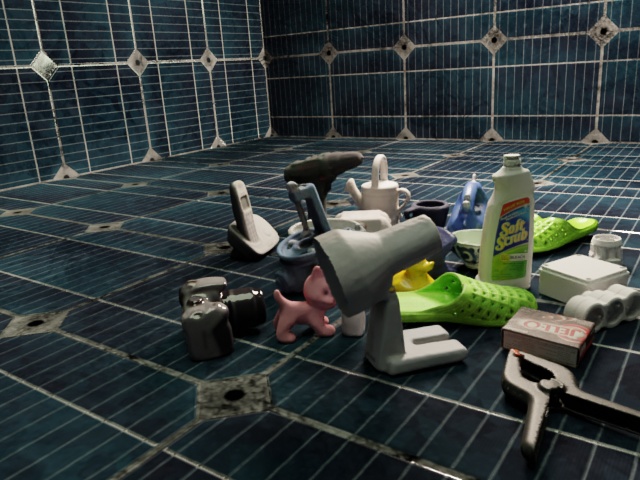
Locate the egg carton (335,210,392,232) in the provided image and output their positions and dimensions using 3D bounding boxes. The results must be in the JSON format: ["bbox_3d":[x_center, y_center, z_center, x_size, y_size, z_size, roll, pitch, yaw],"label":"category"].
[{"bbox_3d":[0.103,-0.031,1.421,0.150,0.069,0.107,-2,17,5],"label":"egg carton"}]

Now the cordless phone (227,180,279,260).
[{"bbox_3d":[-0.164,-0.057,1.363,0.094,0.185,0.148,1,18,16],"label":"cordless phone"}]

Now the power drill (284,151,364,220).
[{"bbox_3d":[0.014,-0.134,1.543,0.228,0.208,0.076,4,18,24],"label":"power drill"}]

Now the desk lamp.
[{"bbox_3d":[0.098,0.075,0.820,0.203,0.214,0.117,-8,17,-14],"label":"desk lamp"}]

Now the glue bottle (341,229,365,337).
[{"bbox_3d":[0.053,0.065,0.933,0.037,0.173,0.078,-1,17,8],"label":"glue bottle"}]

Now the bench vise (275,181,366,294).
[{"bbox_3d":[-0.006,-0.019,1.143,0.121,0.220,0.208,10,21,38],"label":"bench vise"}]

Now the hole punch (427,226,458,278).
[{"bbox_3d":[0.219,0.026,1.170,0.101,0.091,0.108,-10,18,-20],"label":"hole punch"}]

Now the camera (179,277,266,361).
[{"bbox_3d":[-0.158,0.115,0.939,0.137,0.101,0.143,-8,17,-13],"label":"camera"}]

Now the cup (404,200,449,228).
[{"bbox_3d":[0.254,-0.041,1.379,0.118,0.095,0.091,-11,18,-24],"label":"cup"}]

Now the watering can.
[{"bbox_3d":[0.151,-0.129,1.522,0.172,0.194,0.101,-2,17,4],"label":"watering can"}]

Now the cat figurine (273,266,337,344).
[{"bbox_3d":[-0.016,0.097,0.939,0.128,0.118,0.067,-8,17,-14],"label":"cat figurine"}]

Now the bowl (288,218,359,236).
[{"bbox_3d":[0.012,0.005,1.314,0.167,0.075,0.167,-3,17,1],"label":"bowl"}]

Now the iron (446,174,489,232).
[{"bbox_3d":[0.357,-0.068,1.365,0.118,0.141,0.259,2,18,19],"label":"iron"}]

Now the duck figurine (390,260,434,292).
[{"bbox_3d":[0.171,0.058,1.083,0.104,0.086,0.078,8,20,33],"label":"duck figurine"}]
